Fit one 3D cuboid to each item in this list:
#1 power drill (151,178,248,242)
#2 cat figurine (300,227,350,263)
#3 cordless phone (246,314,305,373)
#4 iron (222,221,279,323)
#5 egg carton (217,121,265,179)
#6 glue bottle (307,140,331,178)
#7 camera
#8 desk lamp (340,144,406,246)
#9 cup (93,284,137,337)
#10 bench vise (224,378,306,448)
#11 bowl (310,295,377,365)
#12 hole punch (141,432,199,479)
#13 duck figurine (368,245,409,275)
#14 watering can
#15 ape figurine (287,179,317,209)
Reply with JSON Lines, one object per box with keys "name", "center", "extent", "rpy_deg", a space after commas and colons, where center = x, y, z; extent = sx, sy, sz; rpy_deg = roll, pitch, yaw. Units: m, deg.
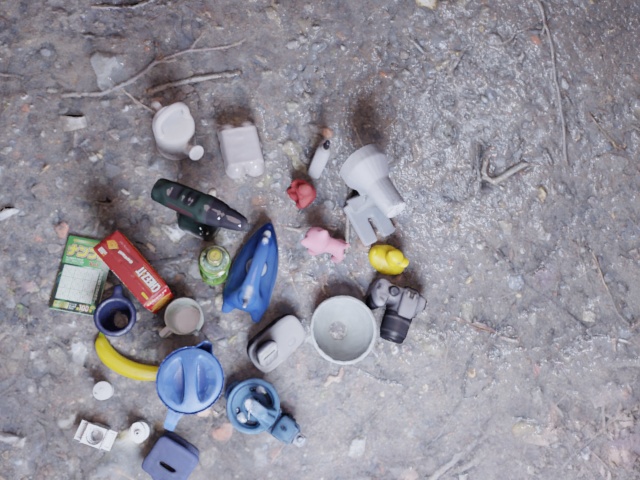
{"name": "power drill", "center": [-0.278, -0.062, 1.341], "extent": [0.230, 0.208, 0.076], "rpy_deg": [25, 74, -5]}
{"name": "cat figurine", "center": [0.013, 0.005, 1.430], "extent": [0.128, 0.117, 0.067], "rpy_deg": [13, 76, -8]}
{"name": "cordless phone", "center": [-0.097, 0.235, 1.324], "extent": [0.148, 0.185, 0.094], "rpy_deg": [-44, 88, -16]}
{"name": "iron", "center": [-0.152, 0.060, 1.374], "extent": [0.119, 0.141, 0.258], "rpy_deg": [17, 75, -7]}
{"name": "egg carton", "center": [-0.200, -0.230, 1.465], "extent": [0.107, 0.069, 0.150], "rpy_deg": [-12, 80, -13]}
{"name": "glue bottle", "center": [0.005, -0.217, 1.448], "extent": [0.037, 0.173, 0.078], "rpy_deg": [18, 75, -6]}
{"name": "camera", "center": [0.185, 0.181, 1.435], "extent": [0.143, 0.100, 0.137], "rpy_deg": [22, 75, -6]}
{"name": "desk lamp", "center": [0.133, -0.113, 1.430], "extent": [0.118, 0.213, 0.203], "rpy_deg": [-28, 84, -15]}
{"name": "cup", "center": [-0.462, 0.165, 1.314], "extent": [0.092, 0.095, 0.118], "rpy_deg": [2, 77, -10]}
{"name": "bench vise", "center": [-0.112, 0.380, 1.271], "extent": [0.207, 0.219, 0.121], "rpy_deg": [20, 75, -6]}
{"name": "bowl", "center": [0.052, 0.223, 1.413], "extent": [0.167, 0.074, 0.167], "rpy_deg": [2, 77, -10]}
{"name": "hole punch", "center": [-0.330, 0.495, 1.270], "extent": [0.108, 0.091, 0.101], "rpy_deg": [33, 74, -2]}
{"name": "duck figurine", "center": [0.180, 0.046, 1.471], "extent": [0.104, 0.086, 0.077], "rpy_deg": [25, 74, -5]}
{"name": "watering can", "center": [-0.345, -0.268, 1.380], "extent": [0.173, 0.194, 0.101], "rpy_deg": [29, 74, -3]}
{"name": "ape figurine", "center": [-0.043, -0.122, 1.461], "extent": [0.076, 0.092, 0.078], "rpy_deg": [4, 77, -10]}
